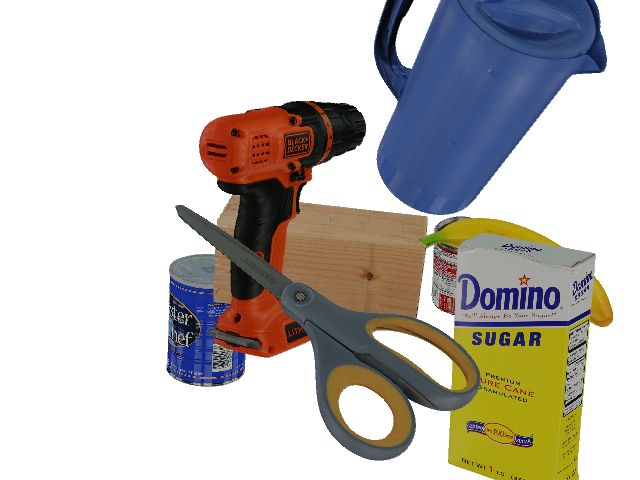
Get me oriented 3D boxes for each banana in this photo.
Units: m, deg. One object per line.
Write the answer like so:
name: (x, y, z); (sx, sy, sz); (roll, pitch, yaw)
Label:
banana: (0.195, 0.021, 1.016); (0.198, 0.069, 0.037); (23, -26, 27)

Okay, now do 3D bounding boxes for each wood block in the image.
wood block: (0.001, 0.019, 1.091); (0.206, 0.091, 0.090); (7, 22, 4)

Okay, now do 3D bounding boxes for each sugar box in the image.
sugar box: (0.143, 0.089, 0.775); (0.093, 0.176, 0.048); (11, 21, 37)

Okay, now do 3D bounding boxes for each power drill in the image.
power drill: (-0.025, -0.015, 0.832); (0.057, 0.188, 0.184); (10, 16, 35)

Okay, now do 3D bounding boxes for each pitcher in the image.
pitcher: (0.127, -0.138, 0.957); (0.144, 0.149, 0.243); (-7, -31, -24)

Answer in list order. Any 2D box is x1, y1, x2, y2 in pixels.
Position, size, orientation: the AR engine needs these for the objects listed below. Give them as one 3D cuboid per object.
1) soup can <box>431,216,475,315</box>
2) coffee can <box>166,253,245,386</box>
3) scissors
soup can: (0.168, 0.032, 1.285); (0.068, 0.102, 0.068); (-1, 37, 1)
coffee can: (-0.143, 0.100, 1.358); (0.103, 0.140, 0.103); (4, 20, -2)
scissors: (-0.013, 0.050, 0.576); (0.202, 0.096, 0.016); (24, -38, 12)
